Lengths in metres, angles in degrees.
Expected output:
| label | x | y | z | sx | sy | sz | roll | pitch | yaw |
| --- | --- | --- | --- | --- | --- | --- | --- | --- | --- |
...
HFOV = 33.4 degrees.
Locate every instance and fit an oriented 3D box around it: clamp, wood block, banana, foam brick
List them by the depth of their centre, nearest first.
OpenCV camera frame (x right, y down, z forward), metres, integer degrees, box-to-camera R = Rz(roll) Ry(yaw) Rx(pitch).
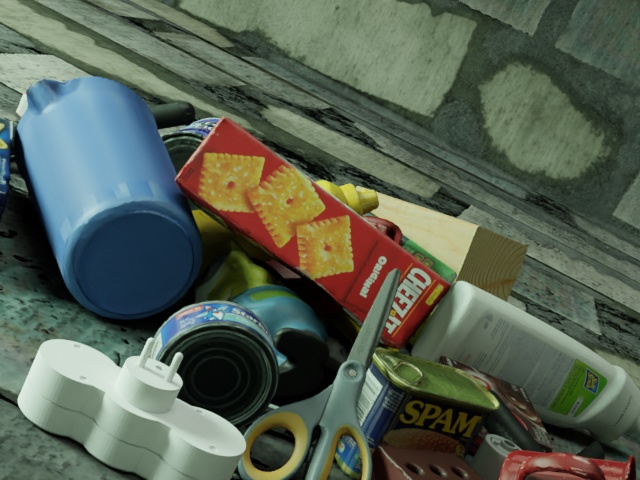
| label | x | y | z | sx | sy | sz | roll | pitch | yaw |
| --- | --- | --- | --- | --- | --- | --- | --- | --- | --- |
| foam brick | 0.068 | 0.174 | 0.710 | 0.078 | 0.051 | 0.053 | 14 | 18 | -39 |
| clamp | 0.168 | 0.177 | 0.825 | 0.120 | 0.039 | 0.171 | 24 | 18 | 4 |
| banana | 0.037 | 0.098 | 0.976 | 0.069 | 0.037 | 0.198 | -7 | 19 | -10 |
| clamp | -0.242 | -0.112 | 1.090 | 0.165 | 0.036 | 0.209 | -9 | 3 | 41 |
| wood block | 0.120 | 0.012 | 1.217 | 0.090 | 0.090 | 0.206 | 20 | 1 | -40 |

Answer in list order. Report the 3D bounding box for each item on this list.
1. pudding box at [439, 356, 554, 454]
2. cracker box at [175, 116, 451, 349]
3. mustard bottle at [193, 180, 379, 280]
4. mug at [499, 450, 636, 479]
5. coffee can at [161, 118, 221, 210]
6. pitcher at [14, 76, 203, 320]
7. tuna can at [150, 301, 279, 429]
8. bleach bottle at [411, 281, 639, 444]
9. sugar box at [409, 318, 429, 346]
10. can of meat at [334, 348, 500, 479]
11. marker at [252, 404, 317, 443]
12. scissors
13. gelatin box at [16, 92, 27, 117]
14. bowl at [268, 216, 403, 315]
| label | x | y | z | sx | sy | sz | roll | pitch | yaw |
| --- | --- | --- | --- | --- | --- | --- | --- | --- | --- |
| pudding box | 0.148 | 0.155 | 0.949 | 0.090 | 0.039 | 0.113 | 23 | 14 | -11 |
| cracker box | -0.006 | 0.001 | 0.866 | 0.214 | 0.072 | 0.164 | 38 | -3 | 4 |
| mustard bottle | -0.037 | -0.016 | 1.004 | 0.191 | 0.058 | 0.096 | -14 | 19 | -11 |
| mug | 0.158 | 0.175 | 0.692 | 0.082 | 0.117 | 0.093 | 4 | 50 | 21 |
| coffee can | -0.129 | -0.075 | 1.159 | 0.103 | 0.103 | 0.140 | 27 | 14 | 2 |
| pitcher | -0.172 | -0.030 | 0.902 | 0.149 | 0.145 | 0.243 | 5 | 25 | -24 |
| tuna can | -0.071 | 0.086 | 0.713 | 0.086 | 0.086 | 0.034 | 22 | 16 | -18 |
| bleach bottle | 0.220 | 0.139 | 1.053 | 0.250 | 0.102 | 0.068 | 30 | 5 | -14 |
| sugar box | 0.168 | 0.110 | 1.136 | 0.176 | 0.048 | 0.093 | 24 | 11 | -22 |
| can of meat | 0.067 | 0.135 | 0.782 | 0.102 | 0.084 | 0.057 | 18 | 17 | -31 |
| marker | -0.053 | 0.120 | 0.760 | 0.121 | 0.020 | 0.020 | 22 | 14 | -15 |
| scissors | 0.001 | 0.096 | 0.721 | 0.096 | 0.016 | 0.201 | 8 | 54 | 0 |
| gelatin box | -0.295 | -0.132 | 1.226 | 0.089 | 0.030 | 0.073 | 37 | 16 | 37 |
| bowl | 0.003 | 0.029 | 1.031 | 0.162 | 0.055 | 0.162 | -9 | 21 | 3 |
